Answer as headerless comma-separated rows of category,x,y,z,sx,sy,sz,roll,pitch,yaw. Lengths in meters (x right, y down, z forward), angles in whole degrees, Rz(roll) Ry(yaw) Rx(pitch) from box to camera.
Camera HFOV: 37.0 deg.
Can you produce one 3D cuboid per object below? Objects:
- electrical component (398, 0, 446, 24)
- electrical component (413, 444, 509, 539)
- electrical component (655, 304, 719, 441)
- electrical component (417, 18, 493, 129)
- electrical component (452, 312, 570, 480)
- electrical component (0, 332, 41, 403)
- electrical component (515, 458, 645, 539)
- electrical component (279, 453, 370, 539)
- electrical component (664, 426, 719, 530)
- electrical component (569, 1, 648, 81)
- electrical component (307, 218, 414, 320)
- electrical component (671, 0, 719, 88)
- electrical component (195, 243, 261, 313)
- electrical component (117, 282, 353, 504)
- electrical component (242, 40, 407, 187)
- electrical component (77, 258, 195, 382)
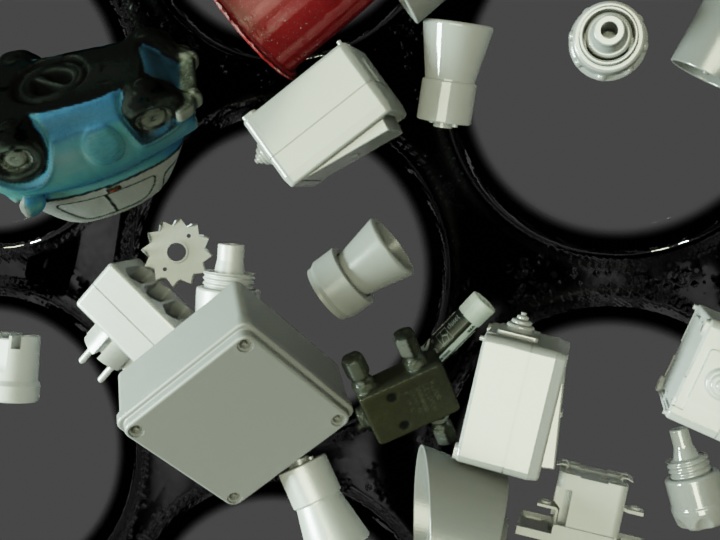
electrical component,0.029,-0.209,0.640,0.060,0.108,0.108,-34,87,7
electrical component,0.057,0.165,0.671,0.064,0.099,0.099,13,98,5
electrical component,0.215,0.064,0.626,0.061,0.096,0.061,24,99,9
electrical component,0.057,-0.122,0.674,0.044,0.044,0.065,10,102,11
electrical component,0.101,0.075,0.670,0.061,0.062,0.096,14,98,11
electrical component,-0.245,0.068,0.757,0.040,0.040,0.046,6,90,12
electrical component,0.142,0.155,0.678,0.081,0.042,0.063,11,94,11
electrical component,-0.027,0.156,0.716,0.044,0.044,0.065,-26,84,13
electrical component,0.205,0.127,0.666,0.035,0.035,0.061,-16,89,13
electrical component,0.148,-0.139,0.640,0.048,0.062,0.048,1,95,12
electrical component,0.000,0.000,0.694,0.055,0.045,0.045,-36,87,13
electrical component,0.237,-0.140,0.630,0.079,0.044,0.077,29,100,9
electrical component,-0.087,0.013,0.715,0.043,0.043,0.062,5,95,12
electrical component,-0.080,0.081,0.688,0.109,0.056,0.109,-38,124,13
electrical component,-0.024,-0.090,0.683,0.096,0.062,0.061,-36,87,13
electrical component,-0.161,0.043,0.731,0.066,0.047,0.076,44,102,6
